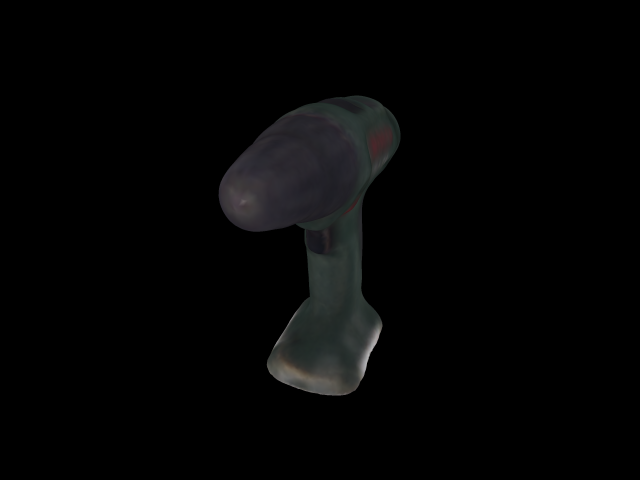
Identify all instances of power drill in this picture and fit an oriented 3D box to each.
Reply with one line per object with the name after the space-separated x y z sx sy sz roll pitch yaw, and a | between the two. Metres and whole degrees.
0.004 0.001 0.400 0.075 0.208 0.230 10 34 16 | power drill
